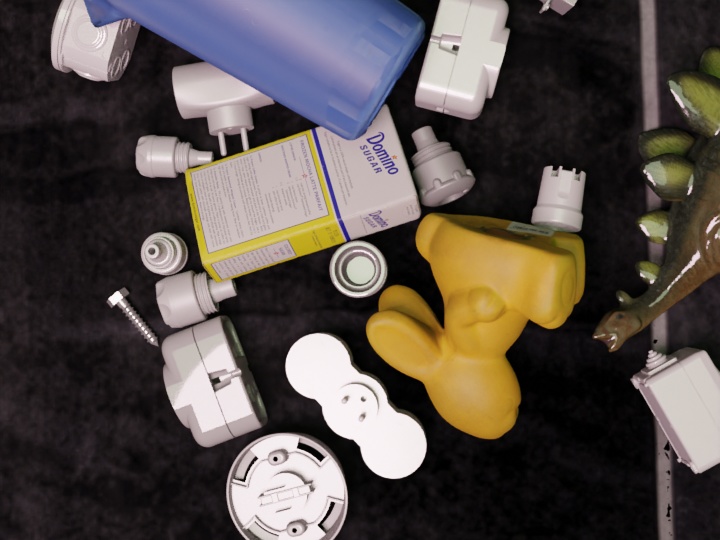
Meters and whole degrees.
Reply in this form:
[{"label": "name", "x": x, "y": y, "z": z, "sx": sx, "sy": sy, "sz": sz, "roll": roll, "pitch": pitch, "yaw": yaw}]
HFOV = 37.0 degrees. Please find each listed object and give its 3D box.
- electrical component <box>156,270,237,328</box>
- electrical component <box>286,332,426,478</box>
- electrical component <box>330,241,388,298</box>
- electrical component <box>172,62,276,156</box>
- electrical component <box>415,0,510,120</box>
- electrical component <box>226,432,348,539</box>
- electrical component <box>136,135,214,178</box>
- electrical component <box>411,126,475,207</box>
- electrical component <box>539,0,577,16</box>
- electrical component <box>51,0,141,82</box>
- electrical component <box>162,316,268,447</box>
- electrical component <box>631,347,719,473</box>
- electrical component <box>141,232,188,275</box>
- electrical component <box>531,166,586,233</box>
[{"label": "electrical component", "x": -0.132, "y": 0.021, "z": 0.880, "sx": 0.062, "sy": 0.043, "sz": 0.043, "roll": -16, "pitch": 88, "yaw": 2}, {"label": "electrical component", "x": -0.004, "y": 0.108, "z": 0.854, "sx": 0.052, "sy": 0.074, "sz": 0.138, "roll": -44, "pitch": 86, "yaw": 2}, {"label": "electrical component", "x": 0.000, "y": 0.000, "z": 0.866, "sx": 0.045, "sy": 0.055, "sz": 0.045, "roll": 0, "pitch": 89, "yaw": 3}, {"label": "electrical component", "x": -0.108, "y": -0.134, "z": 0.882, "sx": 0.077, "sy": 0.043, "sz": 0.079, "roll": -9, "pitch": 88, "yaw": 3}, {"label": "electrical component", "x": 0.085, "y": -0.173, "z": 0.866, "sx": 0.059, "sy": 0.054, "sz": 0.095, "roll": 15, "pitch": 90, "yaw": 4}, {"label": "electrical component", "x": -0.057, "y": 0.177, "z": 0.861, "sx": 0.099, "sy": 0.064, "sz": 0.099, "roll": 0, "pitch": 89, "yaw": 4}, {"label": "electrical component", "x": -0.152, "y": -0.093, "z": 0.889, "sx": 0.061, "sy": 0.035, "sz": 0.035, "roll": 3, "pitch": 89, "yaw": 1}, {"label": "electrical component", "x": 0.062, "y": -0.085, "z": 0.871, "sx": 0.048, "sy": 0.048, "sz": 0.062, "roll": -23, "pitch": 80, "yaw": 3}, {"label": "electrical component", "x": 0.155, "y": -0.242, "z": 0.868, "sx": 0.055, "sy": 0.048, "sz": 0.066, "roll": 30, "pitch": 91, "yaw": -4}, {"label": "electrical component", "x": -0.214, "y": -0.194, "z": 0.873, "sx": 0.051, "sy": 0.080, "sz": 0.080, "roll": 20, "pitch": 90, "yaw": -1}, {"label": "electrical component", "x": -0.121, "y": 0.091, "z": 0.872, "sx": 0.059, "sy": 0.054, "sz": 0.095, "roll": -21, "pitch": 87, "yaw": 3}, {"label": "electrical component", "x": 0.260, "y": 0.100, "z": 0.843, "sx": 0.061, "sy": 0.062, "sz": 0.096, "roll": -30, "pitch": 87, "yaw": 3}, {"label": "electrical component", "x": -0.161, "y": -0.014, "z": 0.874, "sx": 0.035, "sy": 0.061, "sz": 0.035, "roll": 0, "pitch": 88, "yaw": 4}, {"label": "electrical component", "x": 0.161, "y": -0.057, "z": 0.866, "sx": 0.040, "sy": 0.040, "sz": 0.046, "roll": 10, "pitch": 83, "yaw": 4}]
